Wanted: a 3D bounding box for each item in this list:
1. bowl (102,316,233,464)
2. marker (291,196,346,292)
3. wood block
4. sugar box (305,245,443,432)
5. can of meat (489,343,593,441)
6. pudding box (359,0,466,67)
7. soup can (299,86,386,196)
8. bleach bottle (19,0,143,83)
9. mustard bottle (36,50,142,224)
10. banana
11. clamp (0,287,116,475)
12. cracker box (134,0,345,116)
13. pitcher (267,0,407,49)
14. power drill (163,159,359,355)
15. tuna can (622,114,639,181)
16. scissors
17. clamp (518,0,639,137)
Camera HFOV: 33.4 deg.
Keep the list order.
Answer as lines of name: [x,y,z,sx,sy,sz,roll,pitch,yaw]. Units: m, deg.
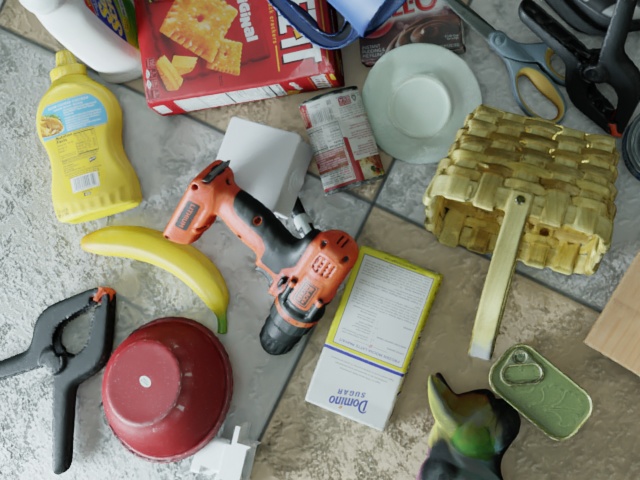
bowl: [-0.177,0.157,1.148,0.162,0.055,0.162,-6,74,20]
marker: [-0.008,0.001,1.152,0.020,0.020,0.121,-31,71,8]
wood block: [0.357,0.040,1.043,0.091,0.090,0.206,33,93,30]
sugar box: [0.058,0.103,1.132,0.093,0.048,0.176,21,95,12]
can of meat: [0.222,0.150,1.078,0.102,0.084,0.057,39,95,10]
pudding box: [0.096,-0.238,1.144,0.113,0.039,0.090,-5,86,11]
soup can: [0.023,-0.105,1.130,0.068,0.068,0.102,-17,92,9]
bleach bottle: [-0.250,-0.236,1.102,0.068,0.250,0.102,-15,84,9]
mustard bottle: [-0.267,-0.120,1.197,0.096,0.058,0.191,-15,85,12]
banana: [-0.174,0.027,1.183,0.198,0.037,0.069,31,93,11]
clamp: [-0.291,0.146,1.199,0.164,0.036,0.210,43,95,9]
cracker box: [-0.091,-0.236,1.163,0.214,0.072,0.164,-8,84,10]
pitcher: [-0.004,-0.320,1.065,0.243,0.145,0.149,42,62,2]
power drill: [-0.069,0.019,1.113,0.187,0.057,0.185,36,128,3]
tuna can: [0.354,-0.096,1.091,0.086,0.033,0.086,-1,87,11]
scissors: [0.206,-0.213,1.113,0.096,0.016,0.202,-35,95,-1]
clamp: [0.267,-0.180,1.069,0.120,0.171,0.039,13,47,38]
